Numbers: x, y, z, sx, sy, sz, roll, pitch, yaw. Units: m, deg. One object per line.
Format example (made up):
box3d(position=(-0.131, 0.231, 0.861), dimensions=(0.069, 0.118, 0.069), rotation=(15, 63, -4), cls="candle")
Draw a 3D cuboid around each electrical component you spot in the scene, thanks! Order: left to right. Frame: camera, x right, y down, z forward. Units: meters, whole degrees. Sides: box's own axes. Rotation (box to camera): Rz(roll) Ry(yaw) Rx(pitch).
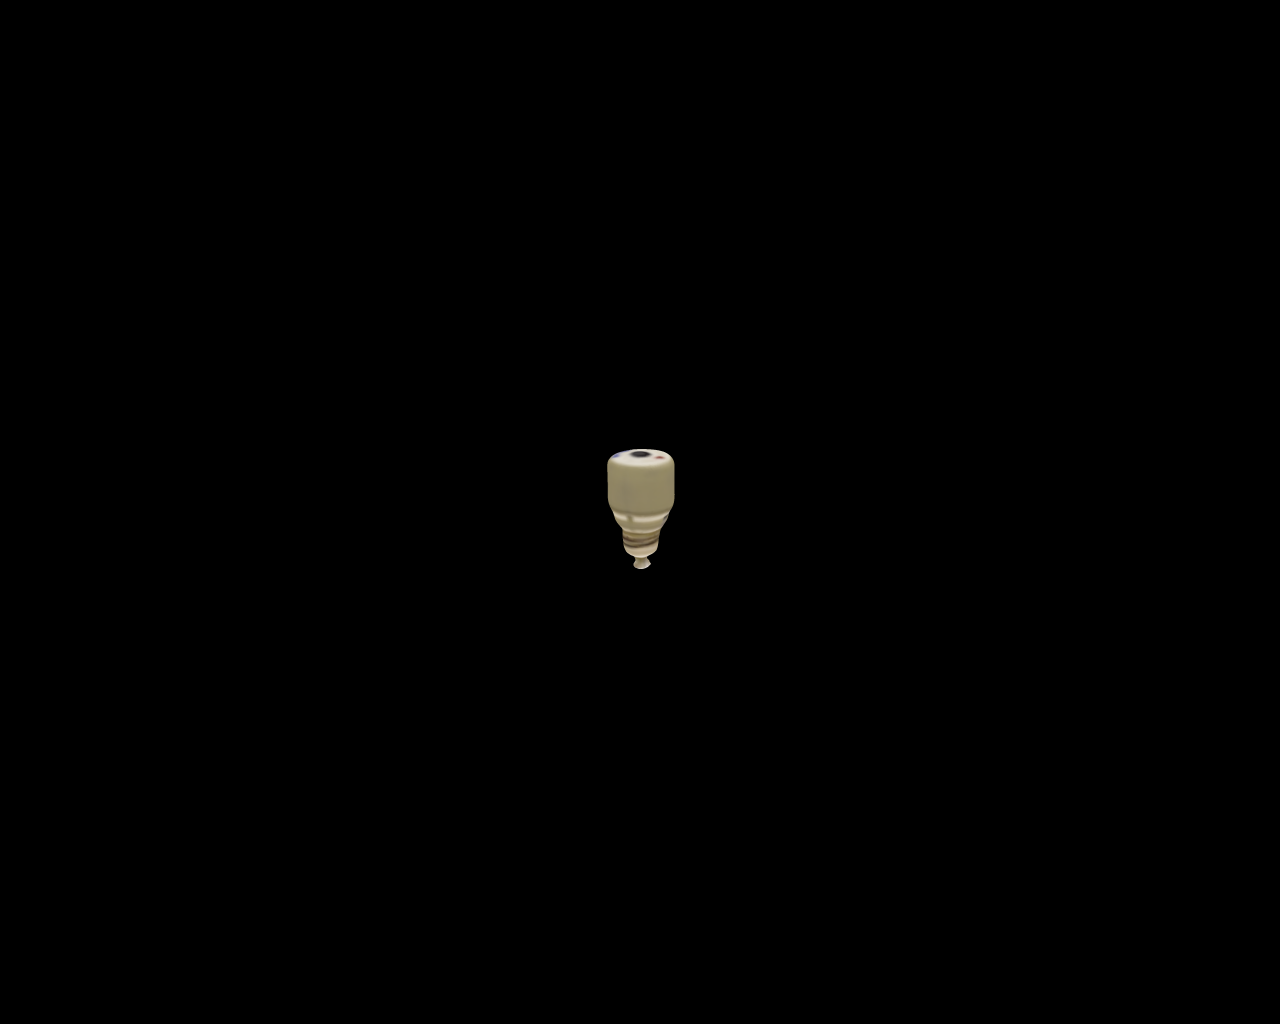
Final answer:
box3d(position=(0.001, -0.003, 0.650), dimensions=(0.040, 0.078, 0.040), rotation=(0, 20, 0), cls="electrical component")
